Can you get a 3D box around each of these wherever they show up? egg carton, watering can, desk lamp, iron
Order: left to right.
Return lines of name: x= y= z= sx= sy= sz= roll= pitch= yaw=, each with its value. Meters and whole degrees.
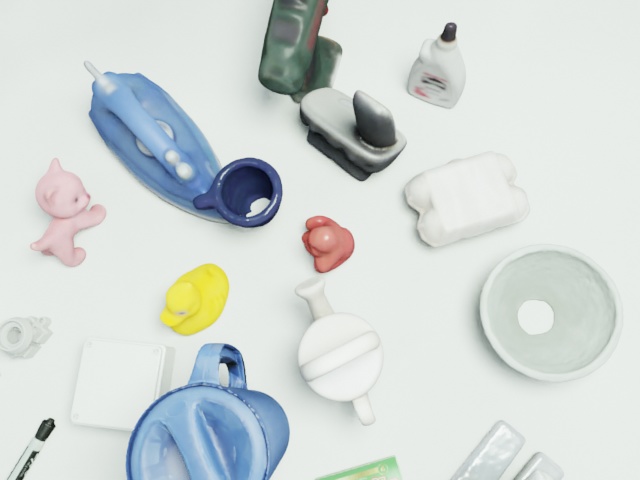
iron: x=-0.215 y=-0.131 z=0.767 sx=0.119 sy=0.141 sz=0.258 roll=-43 pitch=78 yaw=-5
watering can: x=0.019 y=0.129 z=0.664 sx=0.172 sy=0.194 sz=0.101 roll=43 pitch=84 yaw=12
egg carton: x=0.192 y=-0.055 z=0.756 sx=0.150 sy=0.069 sz=0.107 roll=-18 pitch=77 yaw=0
desk lamp: x=0.185 y=0.304 z=0.603 sx=0.118 sy=0.213 sz=0.203 roll=39 pitch=83 yaw=12

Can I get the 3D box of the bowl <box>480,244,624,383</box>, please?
bowl: x=0.278 y=0.092 z=0.714 sx=0.167 sy=0.075 sz=0.167 roll=-1 pitch=77 yaw=4

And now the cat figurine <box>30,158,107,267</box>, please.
cat figurine: x=-0.350 y=-0.038 z=0.769 sx=0.067 sy=0.118 sz=0.128 roll=19 pitch=80 yaw=9

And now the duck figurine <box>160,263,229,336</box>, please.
duck figurine: x=-0.168 y=0.074 z=0.747 sx=0.077 sy=0.086 sz=0.104 roll=36 pitch=83 yaw=11

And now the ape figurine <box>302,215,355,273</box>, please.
ape figurine: x=0.007 y=0.003 z=0.746 sx=0.076 sy=0.092 sz=0.078 roll=7 pitch=78 yaw=6

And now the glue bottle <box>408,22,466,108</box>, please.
glue bottle: x=0.157 y=-0.231 z=0.745 sx=0.078 sy=0.173 sz=0.037 roll=19 pitch=80 yaw=9

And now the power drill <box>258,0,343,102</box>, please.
power drill: x=-0.018 y=-0.281 z=0.751 sx=0.075 sy=0.208 sz=0.230 roll=13 pitch=79 yaw=8

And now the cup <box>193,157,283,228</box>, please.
cup: x=-0.102 y=-0.050 z=0.764 sx=0.117 sy=0.095 sz=0.091 roll=-12 pitch=77 yaw=2

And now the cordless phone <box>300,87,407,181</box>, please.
cordless phone: x=0.040 y=-0.163 z=0.732 sx=0.147 sy=0.185 sz=0.094 roll=34 pitch=82 yaw=11
